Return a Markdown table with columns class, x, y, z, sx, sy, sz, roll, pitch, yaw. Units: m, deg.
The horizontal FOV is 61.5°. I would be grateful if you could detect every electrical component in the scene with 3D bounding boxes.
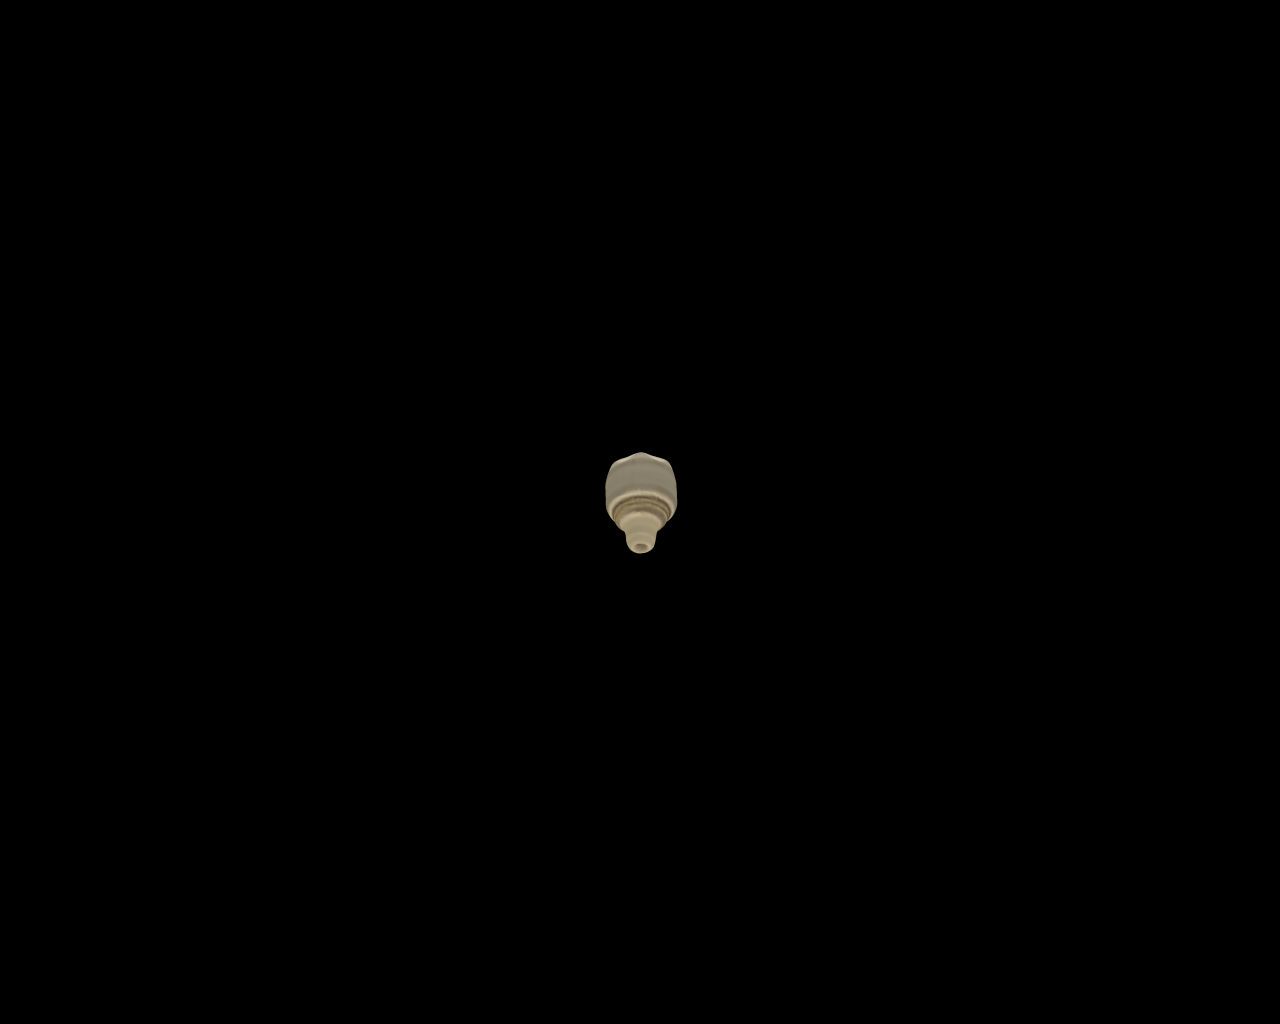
| class | x | y | z | sx | sy | sz | roll | pitch | yaw |
| --- | --- | --- | --- | --- | --- | --- | --- | --- | --- |
| electrical component | 0.001 | -0.003 | 0.650 | 0.043 | 0.062 | 0.043 | 0 | -37 | 0 |
